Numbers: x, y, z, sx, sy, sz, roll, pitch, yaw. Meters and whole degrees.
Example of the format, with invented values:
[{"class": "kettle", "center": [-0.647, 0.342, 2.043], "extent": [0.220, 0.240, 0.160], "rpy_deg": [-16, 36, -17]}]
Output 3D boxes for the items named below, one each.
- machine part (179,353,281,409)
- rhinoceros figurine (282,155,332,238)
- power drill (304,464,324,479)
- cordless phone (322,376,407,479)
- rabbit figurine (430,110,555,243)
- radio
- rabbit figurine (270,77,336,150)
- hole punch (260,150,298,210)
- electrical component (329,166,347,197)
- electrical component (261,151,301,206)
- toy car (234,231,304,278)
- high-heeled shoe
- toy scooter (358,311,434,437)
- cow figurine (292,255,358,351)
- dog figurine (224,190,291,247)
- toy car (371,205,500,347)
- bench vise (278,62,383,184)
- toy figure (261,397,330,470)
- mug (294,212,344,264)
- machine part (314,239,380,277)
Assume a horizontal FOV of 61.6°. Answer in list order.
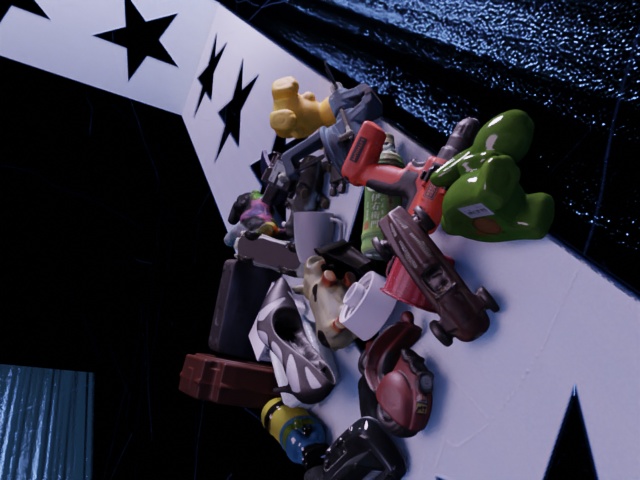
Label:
[{"class": "machine part", "center": [-0.183, 0.297, 1.143], "extent": [0.201, 0.201, 0.087], "rpy_deg": [-12, 63, 60]}, {"class": "rhinoceros figurine", "center": [-0.033, -0.096, 1.187], "extent": [0.112, 0.073, 0.190], "rpy_deg": [6, 83, 60]}, {"class": "power drill", "center": [-0.003, 0.500, 0.853], "extent": [0.207, 0.086, 0.232], "rpy_deg": [-62, 29, 31]}, {"class": "cordless phone", "center": [0.060, 0.307, 0.850], "extent": [0.146, 0.089, 0.184], "rpy_deg": [-56, 22, 33]}, {"class": "rabbit figurine", "center": [0.228, -0.084, 0.699], "extent": [0.159, 0.121, 0.170], "rpy_deg": [-28, 35, 62]}, {"class": "radio", "center": [-0.177, 0.162, 1.268], "extent": [0.073, 0.131, 0.229], "rpy_deg": [-6, 72, 59]}, {"class": "rabbit figurine", "center": [-0.011, -0.264, 1.162], "extent": [0.162, 0.173, 0.122], "rpy_deg": [62, -156, -60]}, {"class": "hole punch", "center": [-0.110, -0.153, 1.342], "extent": [0.115, 0.092, 0.142], "rpy_deg": [-64, 33, 28]}, {"class": "electrical component", "center": [0.043, -0.139, 1.122], "extent": [0.063, 0.021, 0.094], "rpy_deg": [-9, 70, 61]}, {"class": "electrical component", "center": [-0.093, -0.137, 1.238], "extent": [0.048, 0.075, 0.119], "rpy_deg": [-22, -47, -78]}, {"class": "toy car", "center": [-0.104, 0.031, 1.188], "extent": [0.202, 0.056, 0.073], "rpy_deg": [15, 89, 27]}, {"class": "high-heeled shoe", "center": [-0.036, 0.165, 0.950], "extent": [0.145, 0.086, 0.249], "rpy_deg": [-25, 57, 38]}, {"class": "toy scooter", "center": [0.118, 0.184, 0.786], "extent": [0.135, 0.075, 0.184], "rpy_deg": [-64, 26, 19]}, {"class": "cow figurine", "center": [0.014, 0.112, 0.997], "extent": [0.127, 0.085, 0.195], "rpy_deg": [-54, 41, 41]}, {"class": "dog figurine", "center": [-0.138, -0.039, 1.325], "extent": [0.219, 0.108, 0.191], "rpy_deg": [-7, 69, 56]}, {"class": "toy car", "center": [0.148, 0.043, 0.709], "extent": [0.089, 0.053, 0.202], "rpy_deg": [-36, 76, 11]}, {"class": "bench vise", "center": [0.015, -0.194, 1.046], "extent": [0.241, 0.128, 0.223], "rpy_deg": [-27, 75, 18]}, {"class": "toy figure", "center": [-0.046, 0.350, 0.990], "extent": [0.082, 0.089, 0.180], "rpy_deg": [-65, 27, 4]}, {"class": "mug", "center": [-0.002, -0.003, 1.098], "extent": [0.110, 0.081, 0.107], "rpy_deg": [3, 91, 24]}, {"class": "machine part", "center": [0.054, 0.033, 0.965], "extent": [0.139, 0.084, 0.039], "rpy_deg": [34, 128, 52]}]
